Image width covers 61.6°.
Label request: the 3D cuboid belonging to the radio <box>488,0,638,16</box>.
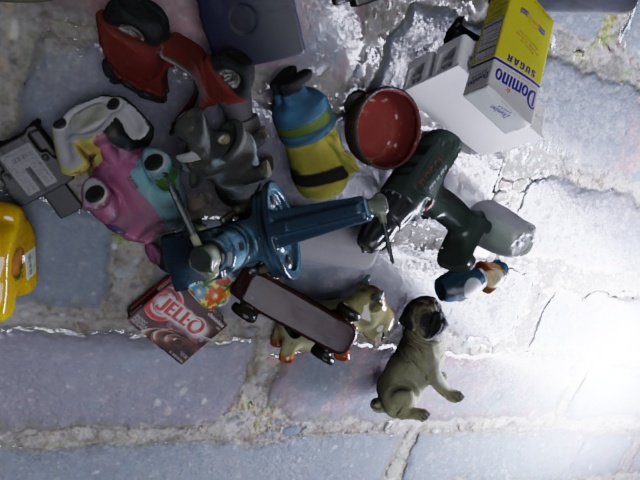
[{"bbox_3d":[0.356,-0.391,0.763,0.230,0.073,0.131,-8,116,-18],"label":"radio"}]

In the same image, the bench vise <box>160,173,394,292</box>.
[{"bbox_3d":[-0.044,-0.012,0.597,0.241,0.223,0.128,-13,84,11],"label":"bench vise"}]

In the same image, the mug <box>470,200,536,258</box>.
[{"bbox_3d":[0.311,-0.012,0.893,0.109,0.107,0.080,-1,114,-20],"label":"mug"}]

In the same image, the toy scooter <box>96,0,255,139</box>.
[{"bbox_3d":[-0.177,-0.187,0.627,0.184,0.075,0.135,24,130,-15],"label":"toy scooter"}]

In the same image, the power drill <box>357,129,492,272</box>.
[{"bbox_3d":[0.165,-0.034,0.814,0.207,0.086,0.232,39,72,-30],"label":"power drill"}]

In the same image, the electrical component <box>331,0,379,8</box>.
[{"bbox_3d":[0.054,-0.336,0.689,0.094,0.021,0.063,-21,119,-12],"label":"electrical component"}]

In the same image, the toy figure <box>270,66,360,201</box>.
[{"bbox_3d":[-0.016,-0.136,0.718,0.089,0.082,0.180,-26,125,3],"label":"toy figure"}]

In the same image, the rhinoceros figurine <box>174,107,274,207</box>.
[{"bbox_3d":[-0.114,-0.097,0.660,0.112,0.073,0.190,-7,160,7],"label":"rhinoceros figurine"}]

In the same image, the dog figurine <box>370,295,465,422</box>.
[{"bbox_3d":[0.150,0.202,0.940,0.172,0.121,0.190,-24,106,-15],"label":"dog figurine"}]

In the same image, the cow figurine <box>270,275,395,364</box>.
[{"bbox_3d":[0.026,0.123,0.852,0.195,0.086,0.127,2,113,-18],"label":"cow figurine"}]

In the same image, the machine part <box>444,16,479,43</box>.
[{"bbox_3d":[0.239,-0.269,0.775,0.139,0.039,0.084,19,71,-22],"label":"machine part"}]

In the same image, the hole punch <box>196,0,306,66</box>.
[{"bbox_3d":[-0.082,-0.263,0.629,0.116,0.092,0.142,-20,122,-9],"label":"hole punch"}]

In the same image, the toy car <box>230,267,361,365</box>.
[{"bbox_3d":[-0.034,0.100,0.761,0.202,0.053,0.089,31,89,-18],"label":"toy car"}]

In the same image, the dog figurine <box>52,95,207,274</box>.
[{"bbox_3d":[-0.216,-0.049,0.666,0.108,0.192,0.219,-33,155,-10],"label":"dog figurine"}]

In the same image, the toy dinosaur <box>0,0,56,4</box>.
[{"bbox_3d":[-0.123,-0.359,0.525,0.471,0.105,0.198,-44,88,-4],"label":"toy dinosaur"}]

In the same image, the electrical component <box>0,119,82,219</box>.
[{"bbox_3d":[-0.330,-0.073,0.633,0.075,0.048,0.119,-27,119,-8],"label":"electrical component"}]

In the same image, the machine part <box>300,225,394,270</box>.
[{"bbox_3d":[-0.002,-0.002,0.785,0.243,0.079,0.079,9,109,-27],"label":"machine part"}]

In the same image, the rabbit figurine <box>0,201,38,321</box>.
[{"bbox_3d":[-0.422,0.008,0.595,0.173,0.122,0.162,5,119,-4],"label":"rabbit figurine"}]

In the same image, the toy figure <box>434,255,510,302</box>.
[{"bbox_3d":[0.276,0.071,0.946,0.154,0.058,0.064,-14,139,-19],"label":"toy figure"}]
